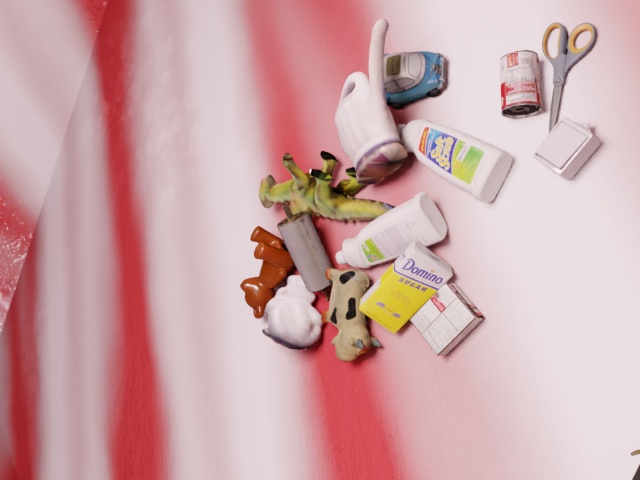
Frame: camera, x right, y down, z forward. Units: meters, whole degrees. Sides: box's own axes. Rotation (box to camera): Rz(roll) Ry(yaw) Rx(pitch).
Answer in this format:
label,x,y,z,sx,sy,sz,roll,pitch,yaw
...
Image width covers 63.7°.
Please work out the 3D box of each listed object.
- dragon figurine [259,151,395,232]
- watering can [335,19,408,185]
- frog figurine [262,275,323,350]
label,x,y,z,sx,sy,sz,roll,pitch,yaw
dragon figurine,0.004,-0.060,1.189,0.415,0.123,0.237,36,126,26
watering can,0.102,-0.250,1.037,0.341,0.104,0.227,116,136,-66
frog figurine,-0.053,0.163,1.174,0.138,0.122,0.160,19,87,9
